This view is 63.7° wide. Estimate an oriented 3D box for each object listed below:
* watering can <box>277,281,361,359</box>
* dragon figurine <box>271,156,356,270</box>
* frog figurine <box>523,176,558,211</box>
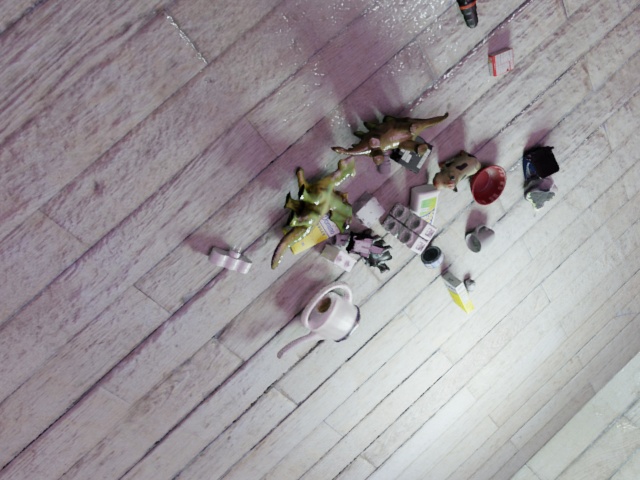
[{"bbox_3d":[0.010,0.302,1.831,0.222,0.347,0.105,34,4,-36],"label":"watering can"},{"bbox_3d":[0.005,-0.081,1.616,0.242,0.407,0.123,15,10,-29],"label":"dragon figurine"},{"bbox_3d":[0.893,-0.206,2.073,0.123,0.134,0.162,22,42,20],"label":"frog figurine"}]
